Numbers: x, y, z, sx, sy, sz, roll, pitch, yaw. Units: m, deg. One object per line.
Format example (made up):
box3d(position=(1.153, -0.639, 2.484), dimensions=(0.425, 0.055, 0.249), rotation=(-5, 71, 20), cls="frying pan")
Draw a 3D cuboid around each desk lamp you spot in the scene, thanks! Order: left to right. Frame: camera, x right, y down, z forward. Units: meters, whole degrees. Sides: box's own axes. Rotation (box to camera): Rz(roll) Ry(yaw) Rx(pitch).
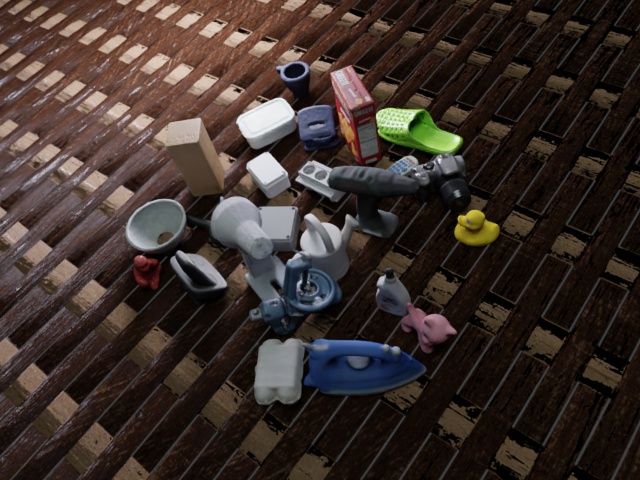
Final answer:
box3d(position=(-0.151, 0.023, 1.349), dimensions=(0.118, 0.214, 0.202), rotation=(-35, 56, -13), cls="desk lamp")

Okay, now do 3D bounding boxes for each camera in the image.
box3d(position=(0.311, -0.141, 1.435), dimensions=(0.143, 0.101, 0.136), rotation=(-16, 54, 1), cls="camera")

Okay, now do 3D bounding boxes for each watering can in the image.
box3d(position=(0.011, 0.003, 1.341), dimensions=(0.100, 0.194, 0.173), rotation=(27, 65, 27), cls="watering can")

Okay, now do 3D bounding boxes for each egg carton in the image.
box3d(position=(-0.087, 0.285, 1.243), dimensions=(0.107, 0.069, 0.150), rotation=(-4, 55, 10), cls="egg carton")

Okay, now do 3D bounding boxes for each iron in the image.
box3d(position=(0.088, 0.245, 1.189), dimensions=(0.258, 0.142, 0.118), rotation=(-3, 55, 10), cls="iron")

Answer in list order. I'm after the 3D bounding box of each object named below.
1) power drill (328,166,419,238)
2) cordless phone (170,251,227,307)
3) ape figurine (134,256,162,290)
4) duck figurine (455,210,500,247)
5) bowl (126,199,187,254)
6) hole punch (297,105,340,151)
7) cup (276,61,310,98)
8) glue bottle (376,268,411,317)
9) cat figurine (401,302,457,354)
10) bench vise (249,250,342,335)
box3d(position=(0.134, -0.098, 1.376), dimensions=(0.229, 0.209, 0.076), rotation=(17, 61, 22), cls="power drill")
box3d(position=(-0.311, 0.061, 1.375), dimensions=(0.094, 0.185, 0.147), rotation=(-41, 57, -16), cls="cordless phone")
box3d(position=(-0.443, 0.074, 1.452), dimensions=(0.076, 0.092, 0.078), rotation=(33, 68, 29), cls="ape figurine")
box3d(position=(0.373, -0.035, 1.358), dimensions=(0.104, 0.086, 0.077), rotation=(5, 57, 15), cls="duck figurine")
box3d(position=(-0.424, -0.024, 1.526), dimensions=(0.167, 0.075, 0.167), rotation=(-6, 55, 8), cls="bowl")
box3d(position=(-0.005, -0.320, 1.633), dimensions=(0.108, 0.091, 0.101), rotation=(-10, 54, 5), cls="hole punch")
box3d(position=(-0.079, -0.488, 1.764), dimensions=(0.117, 0.095, 0.092), rotation=(22, 63, 25), cls="cup")
box3d(position=(0.156, 0.108, 1.250), dimensions=(0.078, 0.173, 0.037), rotation=(13, 59, 20), cls="glue bottle")
box3d(position=(0.229, 0.181, 1.219), dimensions=(0.067, 0.118, 0.127), rotation=(-37, 56, -14), cls="cat figurine")
box3d(position=(-0.055, 0.122, 1.257), dimensions=(0.208, 0.220, 0.121), rotation=(-39, 57, -15), cls="bench vise")
